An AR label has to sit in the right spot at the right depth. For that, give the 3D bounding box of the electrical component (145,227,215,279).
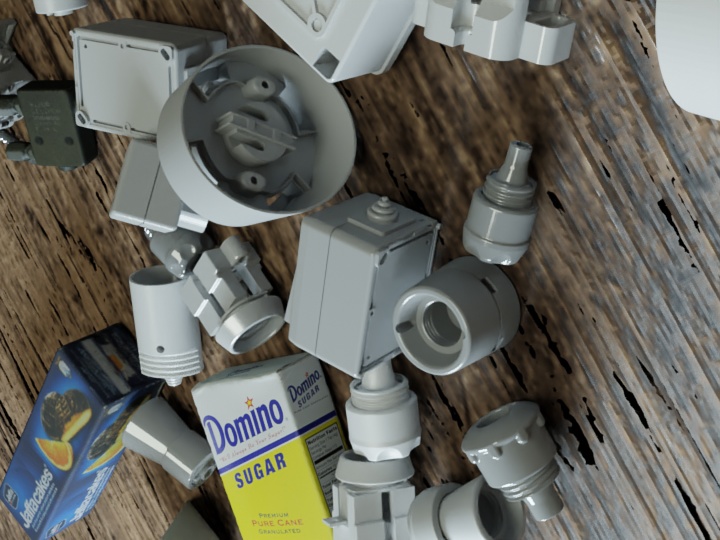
[{"bbox_3d":[-0.126,-0.024,0.715,0.061,0.035,0.035,42,129,22],"label":"electrical component"}]

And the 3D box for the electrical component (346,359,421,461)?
[{"bbox_3d":[0.013,0.077,0.634,0.043,0.043,0.062,4,108,39],"label":"electrical component"}]

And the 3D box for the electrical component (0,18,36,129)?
[{"bbox_3d":[-0.273,-0.141,0.786,0.063,0.042,0.081,49,131,12],"label":"electrical component"}]

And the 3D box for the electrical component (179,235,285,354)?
[{"bbox_3d":[-0.079,0.020,0.687,0.055,0.048,0.066,54,132,20],"label":"electrical component"}]

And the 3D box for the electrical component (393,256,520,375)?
[{"bbox_3d":[0.051,0.025,0.579,0.055,0.047,0.055,16,117,35],"label":"electrical component"}]

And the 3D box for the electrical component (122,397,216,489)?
[{"bbox_3d":[-0.134,0.128,0.778,0.065,0.044,0.044,33,126,20],"label":"electrical component"}]

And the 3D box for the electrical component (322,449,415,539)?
[{"bbox_3d":[0.010,0.139,0.653,0.048,0.066,0.055,-173,79,-66],"label":"electrical component"}]

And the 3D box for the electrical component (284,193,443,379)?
[{"bbox_3d":[0.000,0.000,0.601,0.061,0.062,0.096,25,122,30],"label":"electrical component"}]

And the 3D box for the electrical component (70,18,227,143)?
[{"bbox_3d":[-0.121,-0.117,0.661,0.096,0.061,0.061,14,116,27],"label":"electrical component"}]

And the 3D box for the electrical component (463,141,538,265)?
[{"bbox_3d":[0.074,-0.035,0.545,0.035,0.035,0.061,28,121,29],"label":"electrical component"}]

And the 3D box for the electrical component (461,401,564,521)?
[{"bbox_3d":[0.088,0.105,0.583,0.048,0.048,0.062,-27,96,43],"label":"electrical component"}]

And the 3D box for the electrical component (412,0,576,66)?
[{"bbox_3d":[0.064,-0.135,0.498,0.078,0.058,0.057,26,125,30],"label":"electrical component"}]

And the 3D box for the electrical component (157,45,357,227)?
[{"bbox_3d":[-0.060,-0.073,0.601,0.064,0.099,0.099,-18,95,49],"label":"electrical component"}]

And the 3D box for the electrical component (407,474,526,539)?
[{"bbox_3d":[0.061,0.143,0.619,0.055,0.045,0.045,-26,89,43],"label":"electrical component"}]

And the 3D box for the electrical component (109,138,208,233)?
[{"bbox_3d":[-0.111,-0.046,0.665,0.066,0.077,0.047,-176,101,-76],"label":"electrical component"}]

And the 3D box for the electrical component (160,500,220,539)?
[{"bbox_3d":[-0.142,0.224,0.787,0.064,0.099,0.099,42,129,11],"label":"electrical component"}]

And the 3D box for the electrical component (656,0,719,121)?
[{"bbox_3d":[0.152,-0.105,0.406,0.060,0.108,0.108,19,118,40],"label":"electrical component"}]

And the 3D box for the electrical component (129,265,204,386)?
[{"bbox_3d":[-0.132,0.041,0.739,0.043,0.043,0.081,12,114,36],"label":"electrical component"}]

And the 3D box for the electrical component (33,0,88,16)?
[{"bbox_3d":[-0.202,-0.200,0.705,0.044,0.044,0.065,10,118,37],"label":"electrical component"}]

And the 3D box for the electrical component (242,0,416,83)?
[{"bbox_3d":[-0.012,-0.171,0.547,0.108,0.056,0.108,46,130,17],"label":"electrical component"}]
